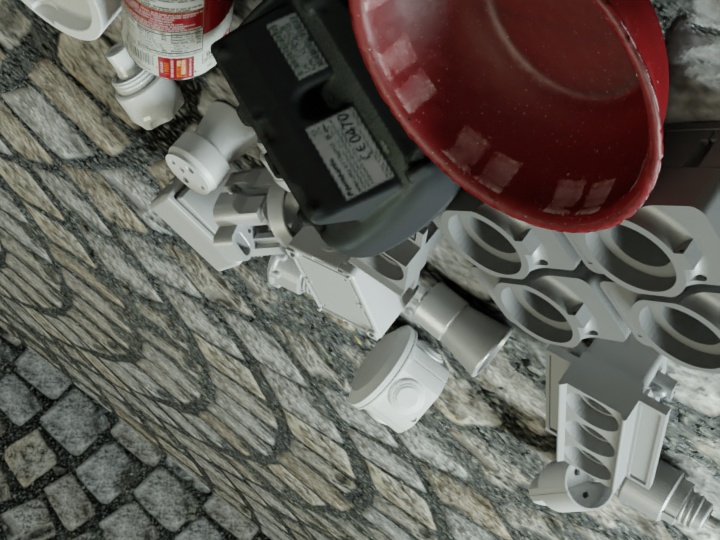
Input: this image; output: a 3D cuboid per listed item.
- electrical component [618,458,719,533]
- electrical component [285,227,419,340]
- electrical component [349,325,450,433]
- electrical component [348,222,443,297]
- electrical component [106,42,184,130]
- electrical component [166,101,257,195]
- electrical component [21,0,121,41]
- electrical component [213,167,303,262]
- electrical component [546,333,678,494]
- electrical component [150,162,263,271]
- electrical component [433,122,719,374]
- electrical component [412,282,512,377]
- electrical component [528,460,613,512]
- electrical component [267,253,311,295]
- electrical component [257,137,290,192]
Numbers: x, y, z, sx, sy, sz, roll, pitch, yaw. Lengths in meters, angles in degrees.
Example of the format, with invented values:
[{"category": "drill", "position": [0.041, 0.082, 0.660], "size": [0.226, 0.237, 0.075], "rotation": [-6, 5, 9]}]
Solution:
[{"category": "electrical component", "position": [0.222, 0.162, 0.770], "size": [0.078, 0.040, 0.040], "rotation": [29, 157, 24]}, {"category": "electrical component", "position": [0.000, 0.000, 0.777], "size": [0.062, 0.061, 0.096], "rotation": [25, 155, 33]}, {"category": "electrical component", "position": [0.032, 0.089, 0.885], "size": [0.051, 0.080, 0.080], "rotation": [38, 160, -11]}, {"category": "electrical component", "position": [0.028, -0.026, 0.672], "size": [0.042, 0.063, 0.081], "rotation": [33, 159, 12]}, {"category": "electrical component", "position": [-0.161, -0.137, 0.788], "size": [0.043, 0.043, 0.062], "rotation": [16, 149, 46]}, {"category": "electrical component", "position": [-0.108, -0.088, 0.783], "size": [0.045, 0.055, 0.045], "rotation": [33, 159, 15]}, {"category": "electrical component", "position": [-0.180, -0.202, 0.660], "size": [0.108, 0.060, 0.108], "rotation": [33, 159, 15]}, {"category": "electrical component", "position": [-0.065, -0.043, 0.787], "size": [0.057, 0.078, 0.058], "rotation": [-3, 138, 31]}, {"category": "electrical component", "position": [0.160, 0.084, 0.680], "size": [0.079, 0.063, 0.121], "rotation": [29, 158, 24]}, {"category": "electrical component", "position": [-0.109, -0.045, 0.865], "size": [0.096, 0.061, 0.061], "rotation": [45, 159, -14]}, {"category": "electrical component", "position": [0.126, -0.012, 0.541], "size": [0.186, 0.060, 0.105], "rotation": [7, 143, 55]}, {"category": "electrical component", "position": [0.070, 0.040, 0.772], "size": [0.065, 0.044, 0.044], "rotation": [39, 160, 13]}, {"category": "electrical component", "position": [0.170, 0.176, 0.882], "size": [0.043, 0.043, 0.081], "rotation": [40, 159, -3]}, {"category": "electrical component", "position": [-0.041, 0.001, 0.874], "size": [0.062, 0.048, 0.048], "rotation": [26, 157, 13]}, {"category": "electrical component", "position": [-0.054, -0.084, 0.730], "size": [0.035, 0.035, 0.061], "rotation": [12, 145, 51]}]
